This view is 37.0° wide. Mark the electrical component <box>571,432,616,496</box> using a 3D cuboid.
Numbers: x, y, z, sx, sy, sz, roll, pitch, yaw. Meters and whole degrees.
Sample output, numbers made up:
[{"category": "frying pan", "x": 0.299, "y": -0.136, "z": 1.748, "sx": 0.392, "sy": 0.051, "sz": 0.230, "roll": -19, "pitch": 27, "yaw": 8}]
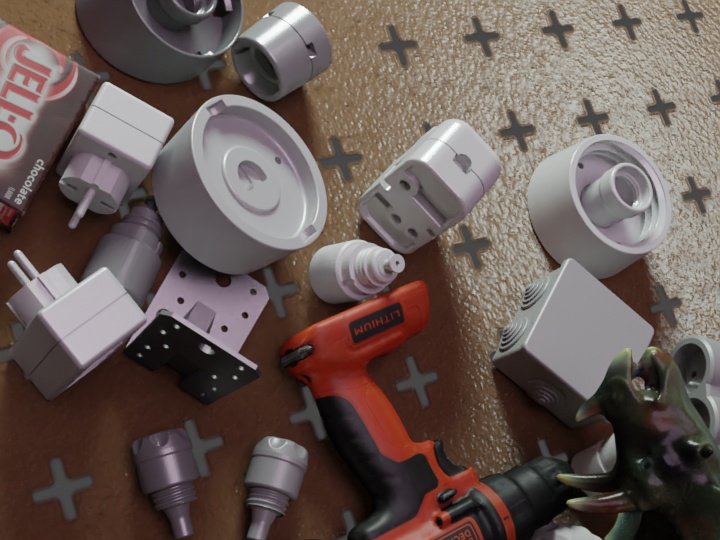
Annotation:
[{"category": "electrical component", "x": 0.182, "y": 0.134, "z": 0.757, "sx": 0.044, "sy": 0.065, "sz": 0.044, "roll": 25, "pitch": 45, "yaw": -28}]

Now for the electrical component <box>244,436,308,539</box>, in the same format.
[{"category": "electrical component", "x": -0.054, "y": 0.134, "z": 0.649, "sx": 0.035, "sy": 0.035, "sz": 0.061, "roll": 25, "pitch": 65, "yaw": -19}]

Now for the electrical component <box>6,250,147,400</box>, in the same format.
[{"category": "electrical component", "x": -0.170, "y": 0.022, "z": 0.598, "sx": 0.047, "sy": 0.083, "sz": 0.075, "roll": -40, "pitch": 93, "yaw": -33}]

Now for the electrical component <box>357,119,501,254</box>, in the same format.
[{"category": "electrical component", "x": 0.049, "y": -0.059, "z": 0.738, "sx": 0.053, "sy": 0.095, "sz": 0.059, "roll": 46, "pitch": 57, "yaw": -6}]

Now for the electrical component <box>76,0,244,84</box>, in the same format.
[{"category": "electrical component", "x": -0.130, "y": -0.176, "z": 0.718, "sx": 0.099, "sy": 0.064, "sz": 0.099, "roll": 13, "pitch": 69, "yaw": -39}]

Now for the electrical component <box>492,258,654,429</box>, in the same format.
[{"category": "electrical component", "x": 0.154, "y": 0.056, "z": 0.781, "sx": 0.100, "sy": 0.048, "sz": 0.099, "roll": 39, "pitch": 59, "yaw": -11}]

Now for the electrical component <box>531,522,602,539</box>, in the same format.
[{"category": "electrical component", "x": 0.148, "y": 0.195, "z": 0.730, "sx": 0.062, "sy": 0.043, "sz": 0.043, "roll": 13, "pitch": 66, "yaw": -25}]

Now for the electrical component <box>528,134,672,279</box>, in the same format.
[{"category": "electrical component", "x": 0.192, "y": -0.053, "z": 0.834, "sx": 0.108, "sy": 0.060, "sz": 0.108, "roll": 10, "pitch": 68, "yaw": -25}]

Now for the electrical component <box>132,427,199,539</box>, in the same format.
[{"category": "electrical component", "x": -0.109, "y": 0.124, "z": 0.623, "sx": 0.035, "sy": 0.035, "sz": 0.061, "roll": -11, "pitch": 80, "yaw": -31}]

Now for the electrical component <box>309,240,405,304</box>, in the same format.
[{"category": "electrical component", "x": 0.000, "y": 0.000, "z": 0.705, "sx": 0.040, "sy": 0.078, "sz": 0.040, "roll": 6, "pitch": 80, "yaw": -37}]

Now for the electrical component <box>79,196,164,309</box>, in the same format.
[{"category": "electrical component", "x": -0.139, "y": -0.010, "z": 0.652, "sx": 0.040, "sy": 0.040, "sz": 0.078, "roll": 28, "pitch": 61, "yaw": -17}]

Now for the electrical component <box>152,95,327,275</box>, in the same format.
[{"category": "electrical component", "x": -0.081, "y": -0.049, "z": 0.680, "sx": 0.108, "sy": 0.060, "sz": 0.108, "roll": 29, "pitch": 46, "yaw": -35}]

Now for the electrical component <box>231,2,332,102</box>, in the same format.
[{"category": "electrical component", "x": -0.055, "y": -0.149, "z": 0.741, "sx": 0.047, "sy": 0.055, "sz": 0.055, "roll": -41, "pitch": 94, "yaw": -29}]

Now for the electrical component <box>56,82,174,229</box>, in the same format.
[{"category": "electrical component", "x": -0.156, "y": -0.059, "z": 0.646, "sx": 0.047, "sy": 0.066, "sz": 0.076, "roll": 29, "pitch": 61, "yaw": -17}]

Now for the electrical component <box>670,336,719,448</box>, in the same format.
[{"category": "electrical component", "x": 0.282, "y": 0.123, "z": 0.823, "sx": 0.074, "sy": 0.052, "sz": 0.138, "roll": 13, "pitch": 66, "yaw": -24}]
